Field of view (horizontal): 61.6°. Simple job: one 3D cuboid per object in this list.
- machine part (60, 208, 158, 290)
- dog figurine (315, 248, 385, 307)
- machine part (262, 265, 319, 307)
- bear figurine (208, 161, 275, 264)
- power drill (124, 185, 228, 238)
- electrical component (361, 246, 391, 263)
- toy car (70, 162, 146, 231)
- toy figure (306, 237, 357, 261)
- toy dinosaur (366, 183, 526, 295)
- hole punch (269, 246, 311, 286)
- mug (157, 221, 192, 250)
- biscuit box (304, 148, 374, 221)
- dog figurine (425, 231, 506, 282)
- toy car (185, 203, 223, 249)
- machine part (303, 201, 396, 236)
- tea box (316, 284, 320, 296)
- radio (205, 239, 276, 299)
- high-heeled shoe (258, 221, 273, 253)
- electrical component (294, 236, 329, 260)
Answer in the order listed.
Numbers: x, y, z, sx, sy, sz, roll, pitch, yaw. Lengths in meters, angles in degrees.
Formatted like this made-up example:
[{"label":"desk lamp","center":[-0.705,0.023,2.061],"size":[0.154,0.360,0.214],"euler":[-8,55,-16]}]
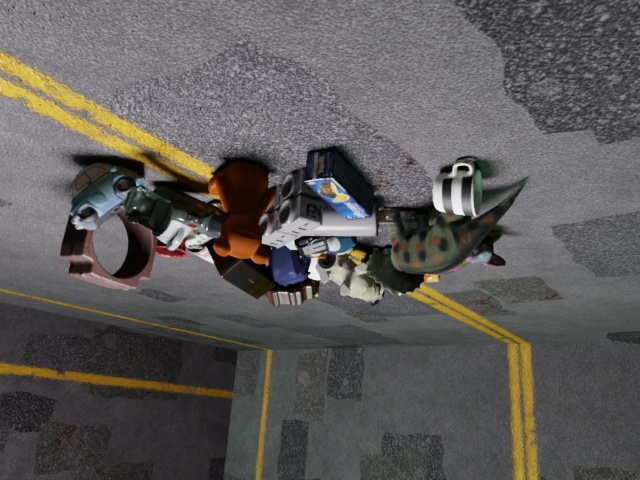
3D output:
[{"label":"machine part","center":[-0.472,0.003,1.218],"size":[0.087,0.201,0.200],"euler":[-2,161,28]},{"label":"dog figurine","center":[0.081,0.094,1.434],"size":[0.121,0.172,0.190],"euler":[-41,152,5]},{"label":"machine part","center":[-0.086,0.121,1.551],"size":[0.179,0.179,0.055],"euler":[0,124,11]},{"label":"bear figurine","center":[-0.151,-0.044,1.024],"size":[0.120,0.196,0.132],"euler":[9,162,-23]},{"label":"power drill","center":[-0.267,-0.050,1.069],"size":[0.232,0.086,0.207],"euler":[26,-166,17]},{"label":"electrical component","center":[0.184,0.059,1.474],"size":[0.115,0.058,0.134],"euler":[7,161,-14]},{"label":"toy car","center":[-0.432,-0.096,1.061],"size":[0.103,0.162,0.109],"euler":[51,162,0]},{"label":"toy figure","center":[0.016,0.011,1.344],"size":[0.155,0.064,0.057],"euler":[-18,157,25]},{"label":"toy dinosaur","center":[0.238,0.011,1.116],"size":[0.131,0.192,0.405],"euler":[14,160,-32]},{"label":"hole punch","center":[-0.085,0.054,1.437],"size":[0.092,0.116,0.142],"euler":[28,151,-33]},{"label":"mug","center":[-0.328,-0.037,1.233],"size":[0.080,0.109,0.107],"euler":[23,141,-31]},{"label":"biscuit box","center":[0.042,-0.100,1.026],"size":[0.059,0.063,0.202],"euler":[-5,159,26]},{"label":"dog figurine","center":[0.333,0.037,1.307],"size":[0.219,0.108,0.191],"euler":[-4,159,15]},{"label":"toy car","center":[-0.274,-0.031,1.273],"size":[0.056,0.073,0.202],"euler":[15,158,-32]},{"label":"machine part","center":[0.041,-0.046,1.160],"size":[0.243,0.079,0.079],"euler":[0,161,9]},{"label":"tea box","center":[-0.061,0.129,1.708],"size":[0.098,0.068,0.169],"euler":[2,162,9]},{"label":"radio","center":[-0.206,0.060,1.404],"size":[0.073,0.131,0.229],"euler":[-34,153,2]},{"label":"high-heeled shoe","center":[-0.148,0.001,1.268],"size":[0.145,0.086,0.249],"euler":[35,175,-20]},{"label":"electrical component","center":[-0.003,-0.004,1.276],"size":[0.119,0.048,0.074],"euler":[-16,150,-2]}]
